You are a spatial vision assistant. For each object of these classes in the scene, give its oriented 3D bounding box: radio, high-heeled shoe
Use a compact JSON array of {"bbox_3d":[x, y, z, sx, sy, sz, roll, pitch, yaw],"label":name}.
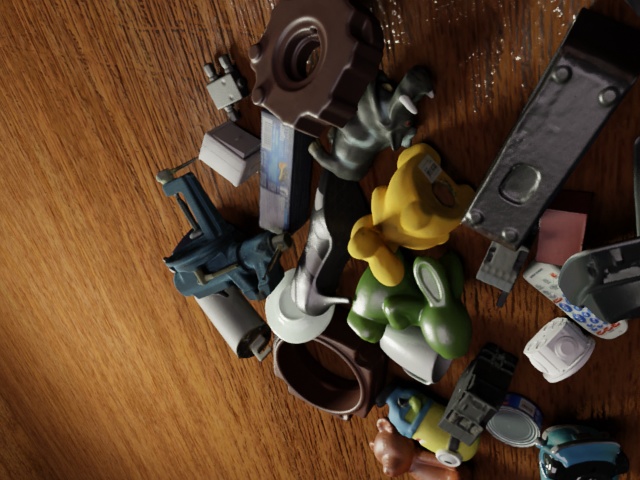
[{"bbox_3d":[0.233,-0.105,0.557,0.073,0.131,0.229,29,133,12],"label":"radio"},{"bbox_3d":[-0.002,-0.003,0.828,0.145,0.086,0.248,2,96,53],"label":"high-heeled shoe"}]

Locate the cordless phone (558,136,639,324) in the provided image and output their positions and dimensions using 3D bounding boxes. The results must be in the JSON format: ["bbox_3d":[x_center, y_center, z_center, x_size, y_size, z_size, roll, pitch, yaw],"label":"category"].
[{"bbox_3d":[0.328,-0.017,0.568,0.147,0.089,0.184,-13,106,4],"label":"cordless phone"}]

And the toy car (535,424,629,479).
[{"bbox_3d":[0.372,0.325,0.782,0.109,0.103,0.161,-8,117,7],"label":"toy car"}]

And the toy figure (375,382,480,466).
[{"bbox_3d":[0.184,0.307,0.916,0.180,0.082,0.089,35,99,20],"label":"toy figure"}]

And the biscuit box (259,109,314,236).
[{"bbox_3d":[-0.051,-0.103,0.805,0.059,0.063,0.202,24,131,21],"label":"biscuit box"}]

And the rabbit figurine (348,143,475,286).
[{"bbox_3d":[0.102,-0.014,0.703,0.122,0.162,0.173,41,141,-13],"label":"rabbit figurine"}]

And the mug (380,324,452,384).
[{"bbox_3d":[0.151,0.174,0.854,0.107,0.081,0.109,25,138,32],"label":"mug"}]

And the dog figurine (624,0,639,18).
[{"bbox_3d":[0.294,-0.205,0.422,0.108,0.191,0.219,-25,88,36],"label":"dog figurine"}]

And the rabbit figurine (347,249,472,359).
[{"bbox_3d":[0.149,0.089,0.765,0.170,0.121,0.159,31,114,34],"label":"rabbit figurine"}]

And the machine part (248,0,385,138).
[{"bbox_3d":[-0.010,-0.216,0.645,0.180,0.056,0.179,-4,84,40],"label":"machine part"}]

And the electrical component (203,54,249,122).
[{"bbox_3d":[-0.137,-0.226,0.807,0.063,0.021,0.094,-10,114,38],"label":"electrical component"}]

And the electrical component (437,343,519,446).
[{"bbox_3d":[0.233,0.237,0.809,0.058,0.115,0.134,32,131,15],"label":"electrical component"}]

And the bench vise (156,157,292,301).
[{"bbox_3d":[-0.164,-0.009,0.827,0.224,0.129,0.240,-18,107,37],"label":"bench vise"}]

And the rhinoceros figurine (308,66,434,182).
[{"bbox_3d":[0.065,-0.147,0.686,0.112,0.073,0.190,44,135,3],"label":"rhinoceros figurine"}]

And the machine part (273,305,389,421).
[{"bbox_3d":[0.016,0.217,0.967,0.202,0.087,0.200,21,130,23],"label":"machine part"}]

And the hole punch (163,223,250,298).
[{"bbox_3d":[-0.192,0.025,0.963,0.142,0.116,0.092,31,125,13],"label":"hole punch"}]

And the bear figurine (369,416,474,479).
[{"bbox_3d":[0.173,0.420,0.973,0.196,0.132,0.120,24,126,11],"label":"bear figurine"}]

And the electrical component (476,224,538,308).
[{"bbox_3d":[0.237,0.028,0.691,0.048,0.075,0.119,26,135,18],"label":"electrical component"}]

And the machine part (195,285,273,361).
[{"bbox_3d":[-0.165,0.138,1.000,0.243,0.079,0.079,43,140,37],"label":"machine part"}]
